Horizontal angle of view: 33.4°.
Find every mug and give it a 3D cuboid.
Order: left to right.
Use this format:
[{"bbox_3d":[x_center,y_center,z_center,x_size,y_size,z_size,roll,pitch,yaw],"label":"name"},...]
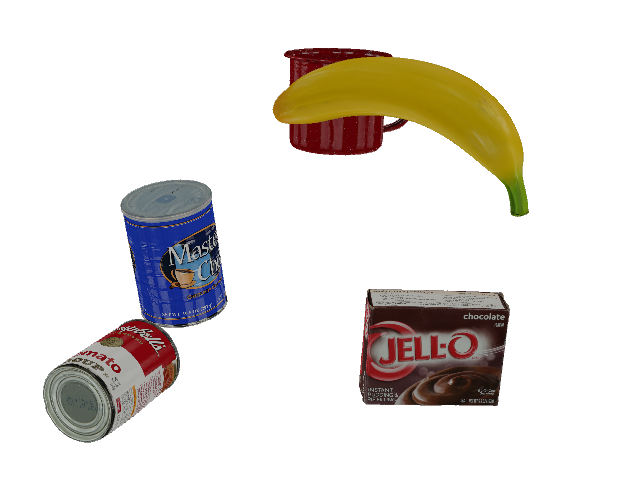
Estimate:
[{"bbox_3d":[0.026,-0.121,0.923,0.117,0.081,0.093,-3,17,-14],"label":"mug"}]

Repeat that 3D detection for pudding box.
[{"bbox_3d":[0.090,0.086,0.859,0.113,0.090,0.039,0,26,-5],"label":"pudding box"}]

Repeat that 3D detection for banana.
[{"bbox_3d":[0.050,-0.080,0.665,0.198,0.070,0.037,26,10,34],"label":"banana"}]

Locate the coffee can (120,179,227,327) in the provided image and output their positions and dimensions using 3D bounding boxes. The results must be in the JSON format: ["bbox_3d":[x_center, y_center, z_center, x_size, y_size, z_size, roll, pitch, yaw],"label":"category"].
[{"bbox_3d":[-0.166,0.014,1.224,0.103,0.140,0.103,-5,26,2],"label":"coffee can"}]

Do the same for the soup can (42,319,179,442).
[{"bbox_3d":[-0.170,0.113,0.872,0.069,0.068,0.102,0,16,24],"label":"soup can"}]
